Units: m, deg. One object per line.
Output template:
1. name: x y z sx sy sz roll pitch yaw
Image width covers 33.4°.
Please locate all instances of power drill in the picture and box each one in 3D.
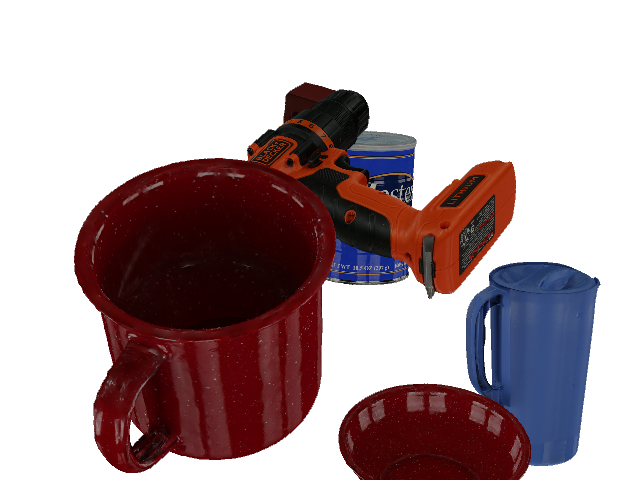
1. power drill: 0.037 -0.040 0.752 0.188 0.057 0.184 16 44 29

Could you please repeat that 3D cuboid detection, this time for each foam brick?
1. foam brick: 0.001 -0.148 1.266 0.078 0.053 0.051 19 31 21

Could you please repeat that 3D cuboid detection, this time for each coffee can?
1. coffee can: 0.042 -0.035 1.081 0.103 0.140 0.103 2 13 -1

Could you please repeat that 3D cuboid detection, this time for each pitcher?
1. pitcher: 0.266 0.156 1.343 0.149 0.243 0.144 5 16 18

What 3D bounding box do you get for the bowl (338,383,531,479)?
1. bowl: 0.095 0.189 0.909 0.162 0.055 0.162 0 28 0

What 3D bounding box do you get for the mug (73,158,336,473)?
1. mug: -0.045 0.037 0.398 0.093 0.081 0.117 16 47 17
